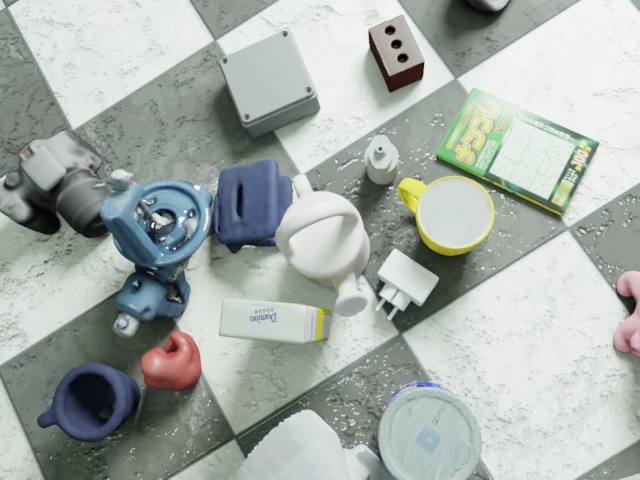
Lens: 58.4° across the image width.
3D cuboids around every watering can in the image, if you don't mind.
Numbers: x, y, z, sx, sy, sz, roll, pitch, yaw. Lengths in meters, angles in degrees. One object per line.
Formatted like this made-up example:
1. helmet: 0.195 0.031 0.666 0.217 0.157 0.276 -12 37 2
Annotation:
1. watering can: 0.008 0.001 0.665 0.101 0.194 0.172 -45 77 -2

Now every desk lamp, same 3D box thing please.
1. desk lamp: 0.024 0.277 0.601 0.203 0.214 0.118 37 87 13

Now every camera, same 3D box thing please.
1. camera: -0.350 -0.060 0.774 0.143 0.101 0.136 -44 77 -2

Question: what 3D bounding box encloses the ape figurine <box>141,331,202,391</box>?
1. ape figurine: -0.192 0.156 0.716 0.078 0.092 0.076 -36 77 0

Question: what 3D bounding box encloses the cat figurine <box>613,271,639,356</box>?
1. cat figurine: 0.380 0.093 0.636 0.067 0.118 0.128 5 80 9

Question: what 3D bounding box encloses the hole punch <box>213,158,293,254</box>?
1. hole punch: -0.091 -0.043 0.740 0.101 0.091 0.109 -3 79 8

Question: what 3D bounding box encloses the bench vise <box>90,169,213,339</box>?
1. bench vise: -0.197 0.011 0.678 0.121 0.220 0.207 -1 79 8

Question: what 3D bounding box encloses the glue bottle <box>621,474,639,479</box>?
1. glue bottle: 0.363 0.271 0.576 0.078 0.173 0.037 -18 77 5

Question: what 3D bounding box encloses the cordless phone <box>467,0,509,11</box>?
1. cordless phone: 0.226 -0.395 0.713 0.094 0.185 0.148 26 84 12

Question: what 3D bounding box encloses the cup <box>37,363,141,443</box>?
1. cup: -0.279 0.205 0.718 0.117 0.095 0.091 -23 77 3
